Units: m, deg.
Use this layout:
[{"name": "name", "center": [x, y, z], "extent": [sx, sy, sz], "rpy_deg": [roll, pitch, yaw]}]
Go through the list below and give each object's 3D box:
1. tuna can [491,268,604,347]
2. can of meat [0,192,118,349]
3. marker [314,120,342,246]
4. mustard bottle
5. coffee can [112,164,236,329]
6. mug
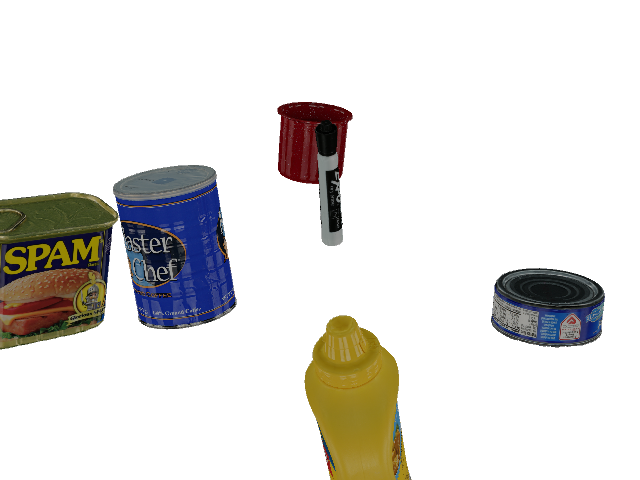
[{"name": "tuna can", "center": [0.178, 0.051, 0.834], "extent": [0.086, 0.034, 0.086], "rpy_deg": [1, 19, -1]}, {"name": "can of meat", "center": [-0.192, 0.020, 0.720], "extent": [0.101, 0.084, 0.058], "rpy_deg": [-10, 29, -39]}, {"name": "marker", "center": [0.007, -0.048, 0.908], "extent": [0.020, 0.121, 0.020], "rpy_deg": [-2, 37, 2]}, {"name": "mustard bottle", "center": [0.026, 0.121, 0.677], "extent": [0.058, 0.191, 0.096], "rpy_deg": [-7, 40, 5]}, {"name": "coffee can", "center": [-0.145, 0.005, 1.072], "extent": [0.103, 0.140, 0.103], "rpy_deg": [-7, 18, 2]}, {"name": "mug", "center": [-0.004, -0.123, 1.330], "extent": [0.093, 0.081, 0.117], "rpy_deg": [15, 24, 23]}]
